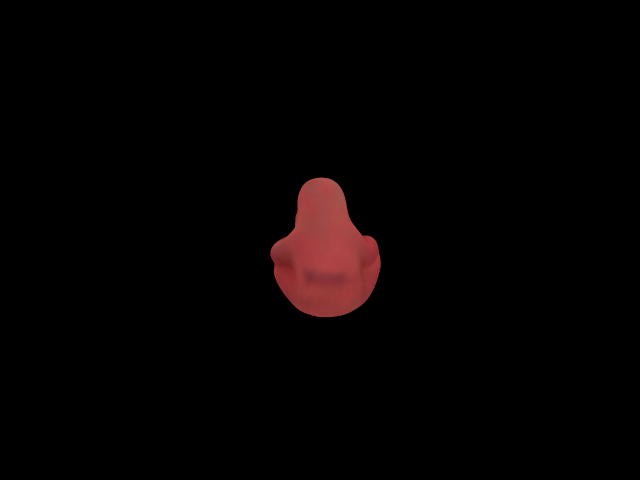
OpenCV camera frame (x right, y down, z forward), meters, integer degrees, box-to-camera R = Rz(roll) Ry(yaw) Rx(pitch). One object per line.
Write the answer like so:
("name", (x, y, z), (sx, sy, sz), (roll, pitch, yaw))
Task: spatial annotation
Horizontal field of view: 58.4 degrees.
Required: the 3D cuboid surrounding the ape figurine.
("ape figurine", (0.004, 0.001, 0.400), (0.077, 0.092, 0.076), (2, 18, 7))
